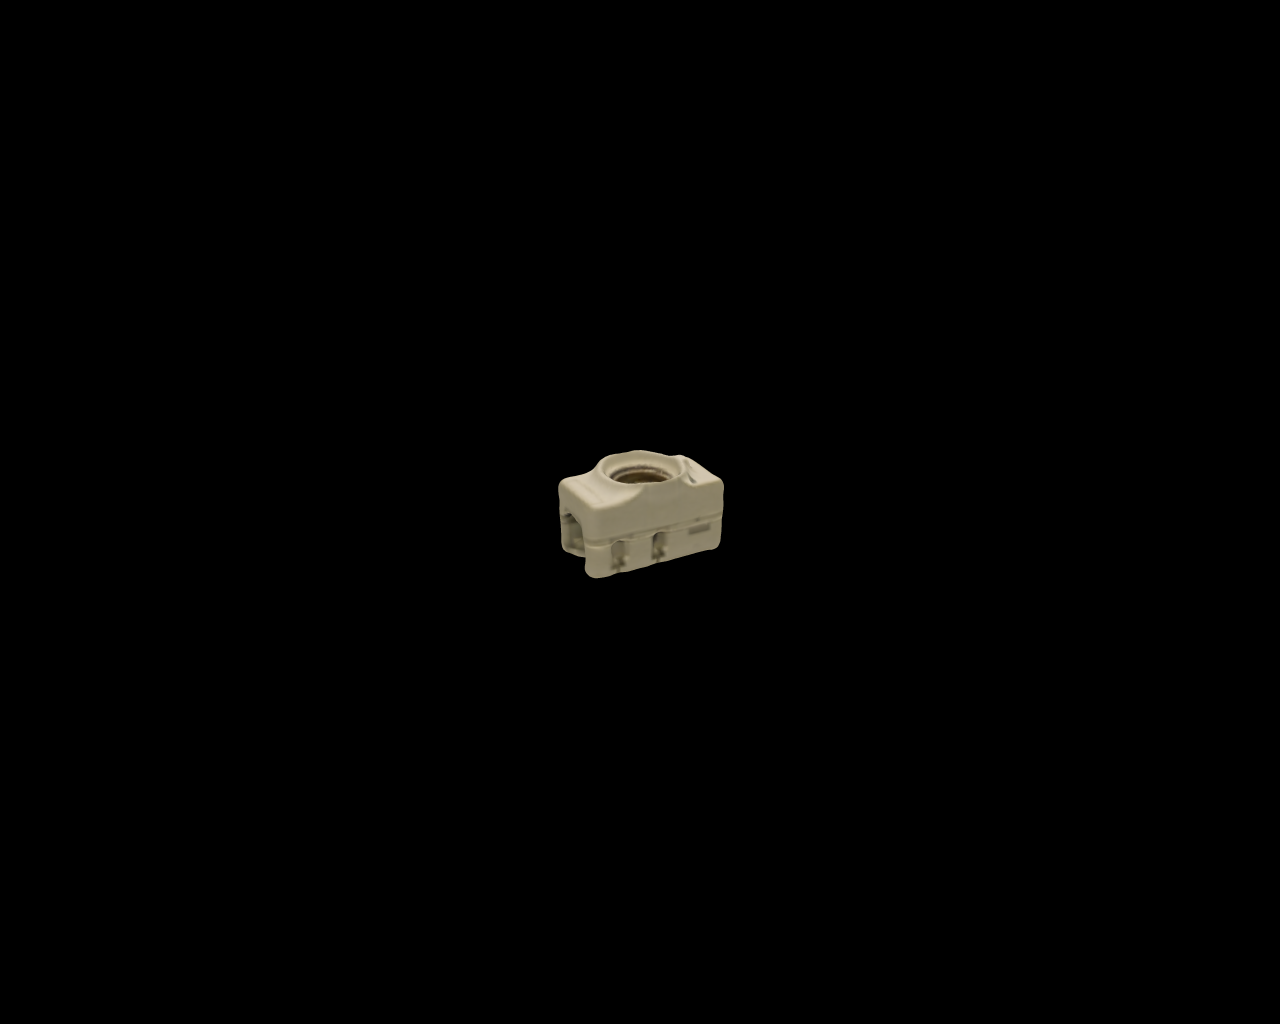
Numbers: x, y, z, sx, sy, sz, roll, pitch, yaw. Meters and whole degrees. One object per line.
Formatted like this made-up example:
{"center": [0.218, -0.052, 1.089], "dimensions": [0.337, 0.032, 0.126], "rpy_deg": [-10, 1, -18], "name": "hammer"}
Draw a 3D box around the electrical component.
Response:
{"center": [0.001, -0.003, 0.650], "dimensions": [0.090, 0.055, 0.050], "rpy_deg": [-12, 28, -25], "name": "electrical component"}
